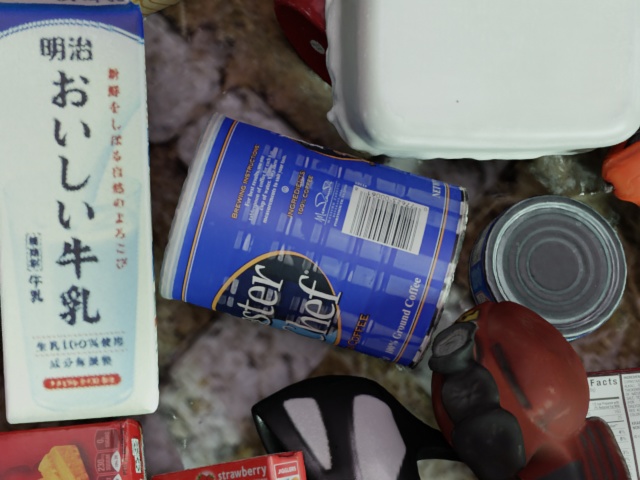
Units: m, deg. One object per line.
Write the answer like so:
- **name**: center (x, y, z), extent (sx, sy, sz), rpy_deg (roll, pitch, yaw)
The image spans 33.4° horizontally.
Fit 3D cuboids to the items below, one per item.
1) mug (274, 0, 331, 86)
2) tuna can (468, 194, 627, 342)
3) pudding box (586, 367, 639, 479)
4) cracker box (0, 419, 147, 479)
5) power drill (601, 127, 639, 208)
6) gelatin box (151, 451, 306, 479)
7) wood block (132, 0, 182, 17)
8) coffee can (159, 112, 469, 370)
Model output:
- **mug**: center (0.036, -0.126, 0.611), extent (0.081, 0.093, 0.117), rpy_deg (-44, 84, -9)
- **tuna can**: center (0.131, 0.018, 0.615), extent (0.086, 0.034, 0.086), rpy_deg (1, 77, -6)
- **pudding box**: center (0.162, 0.129, 0.589), extent (0.090, 0.039, 0.113), rpy_deg (-4, 74, -4)
- **cracker box**: center (-0.189, 0.180, 0.524), extent (0.213, 0.072, 0.164), rpy_deg (-5, 77, -6)
- **power drill**: center (0.252, -0.001, 0.557), extent (0.185, 0.057, 0.187), rpy_deg (-32, 96, 29)
- **gelatin box**: center (-0.044, 0.150, 0.542), extent (0.030, 0.089, 0.073), rpy_deg (5, 73, -51)
- **wood block**: center (-0.143, -0.237, 0.619), extent (0.090, 0.090, 0.206), rpy_deg (-25, 81, -11)
- **coffee can**: center (-0.004, 0.001, 0.569), extent (0.140, 0.103, 0.103), rpy_deg (16, 76, -2)
